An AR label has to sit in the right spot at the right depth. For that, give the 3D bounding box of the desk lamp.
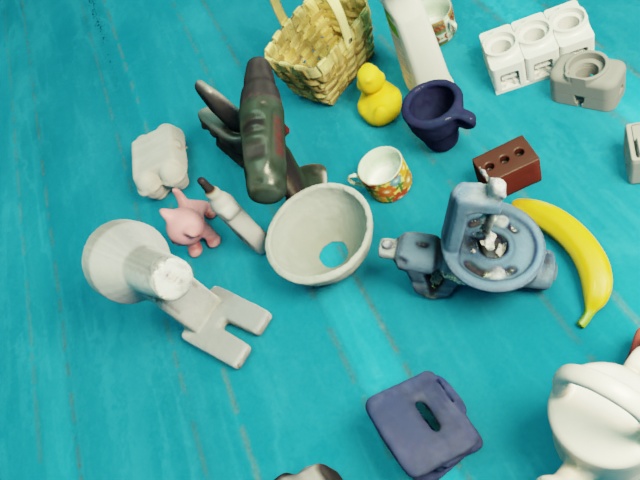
[{"bbox_3d":[-0.207,0.069,0.817,0.202,0.214,0.118,19,70,33],"label":"desk lamp"}]

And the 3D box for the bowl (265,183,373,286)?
[{"bbox_3d":[0.008,0.003,0.845,0.167,0.075,0.167,-12,56,19],"label":"bowl"}]

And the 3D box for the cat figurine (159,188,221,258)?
[{"bbox_3d":[-0.220,-0.033,0.947,0.067,0.118,0.127,-26,53,9],"label":"cat figurine"}]

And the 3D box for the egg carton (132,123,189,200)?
[{"bbox_3d":[-0.301,-0.150,1.088,0.107,0.070,0.150,-24,53,10],"label":"egg carton"}]

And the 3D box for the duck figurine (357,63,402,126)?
[{"bbox_3d":[0.090,-0.249,0.954,0.077,0.086,0.104,-19,54,14],"label":"duck figurine"}]

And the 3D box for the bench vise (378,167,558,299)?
[{"bbox_3d":[0.164,0.008,0.676,0.207,0.220,0.121,-17,55,15],"label":"bench vise"}]

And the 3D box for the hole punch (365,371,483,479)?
[{"bbox_3d":[0.119,0.208,0.655,0.101,0.091,0.108,-37,52,1],"label":"hole punch"}]

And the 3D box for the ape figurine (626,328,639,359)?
[{"bbox_3d":[0.356,0.121,0.596,0.076,0.092,0.077,-22,54,12],"label":"ape figurine"}]

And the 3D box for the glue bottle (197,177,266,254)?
[{"bbox_3d":[-0.137,-0.043,0.879,0.037,0.174,0.078,-47,53,-7],"label":"glue bottle"}]

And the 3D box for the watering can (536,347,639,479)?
[{"bbox_3d":[0.267,0.175,0.540,0.100,0.195,0.173,6,63,28],"label":"watering can"}]

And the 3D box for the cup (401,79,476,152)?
[{"bbox_3d":[0.187,-0.174,0.856,0.117,0.095,0.092,28,75,35],"label":"cup"}]

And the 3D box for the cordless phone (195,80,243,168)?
[{"bbox_3d":[-0.169,-0.227,1.000,0.094,0.186,0.147,-48,53,-8],"label":"cordless phone"}]

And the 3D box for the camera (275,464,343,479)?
[{"bbox_3d":[-0.020,0.341,0.632,0.143,0.101,0.136,-39,52,-1],"label":"camera"}]

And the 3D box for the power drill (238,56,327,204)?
[{"bbox_3d":[-0.060,-0.135,0.877,0.075,0.209,0.229,-14,56,17],"label":"power drill"}]
